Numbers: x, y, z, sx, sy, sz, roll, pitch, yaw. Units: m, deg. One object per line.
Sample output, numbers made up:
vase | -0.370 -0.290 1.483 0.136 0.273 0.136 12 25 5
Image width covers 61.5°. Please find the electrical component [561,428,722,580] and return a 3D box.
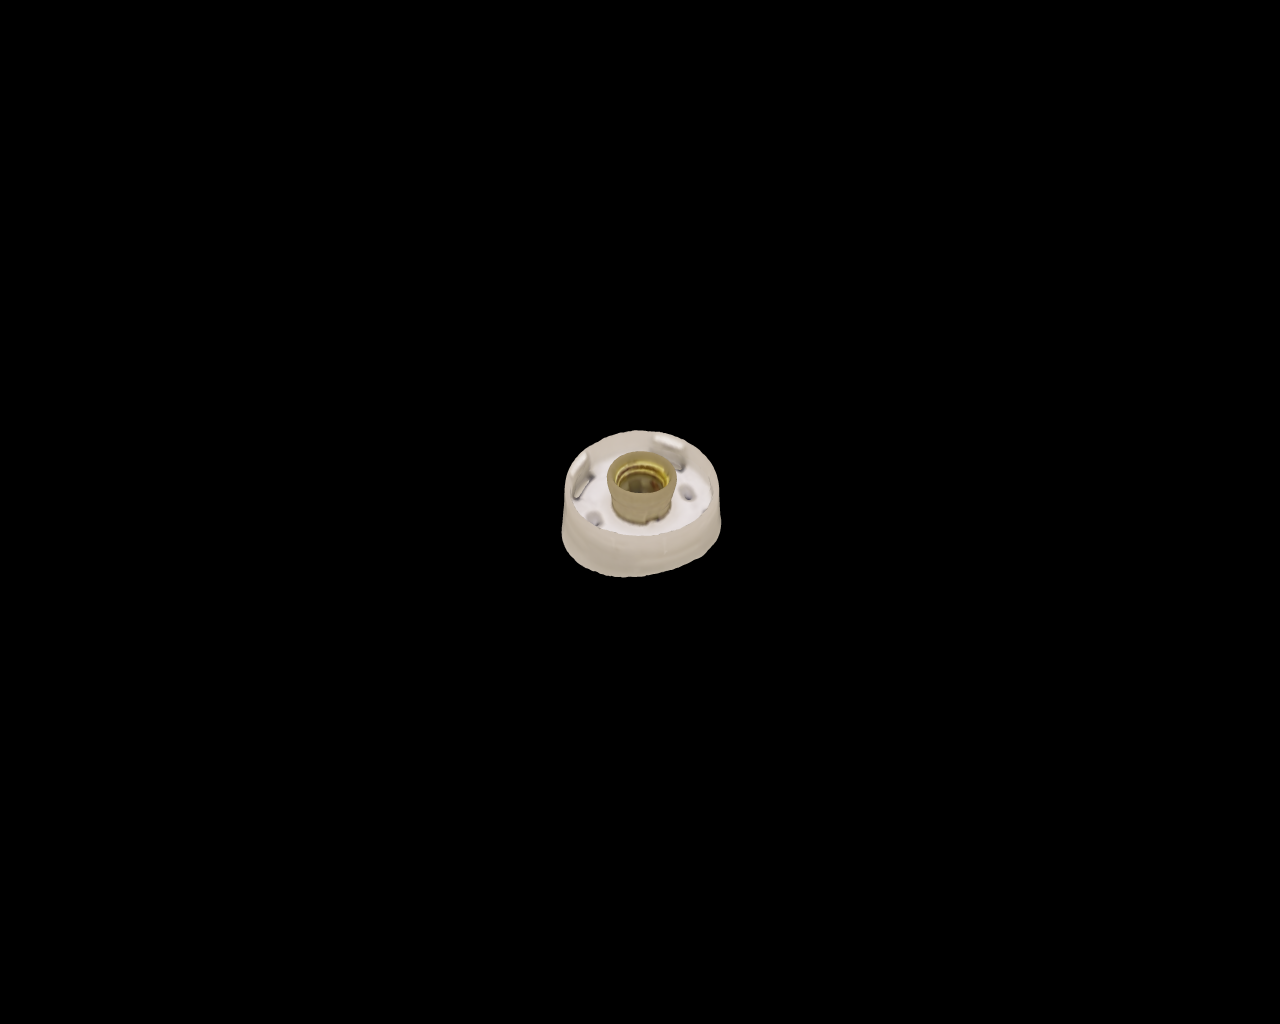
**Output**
electrical component | 0.001 -0.003 0.650 0.099 0.099 0.064 0 -42 0
